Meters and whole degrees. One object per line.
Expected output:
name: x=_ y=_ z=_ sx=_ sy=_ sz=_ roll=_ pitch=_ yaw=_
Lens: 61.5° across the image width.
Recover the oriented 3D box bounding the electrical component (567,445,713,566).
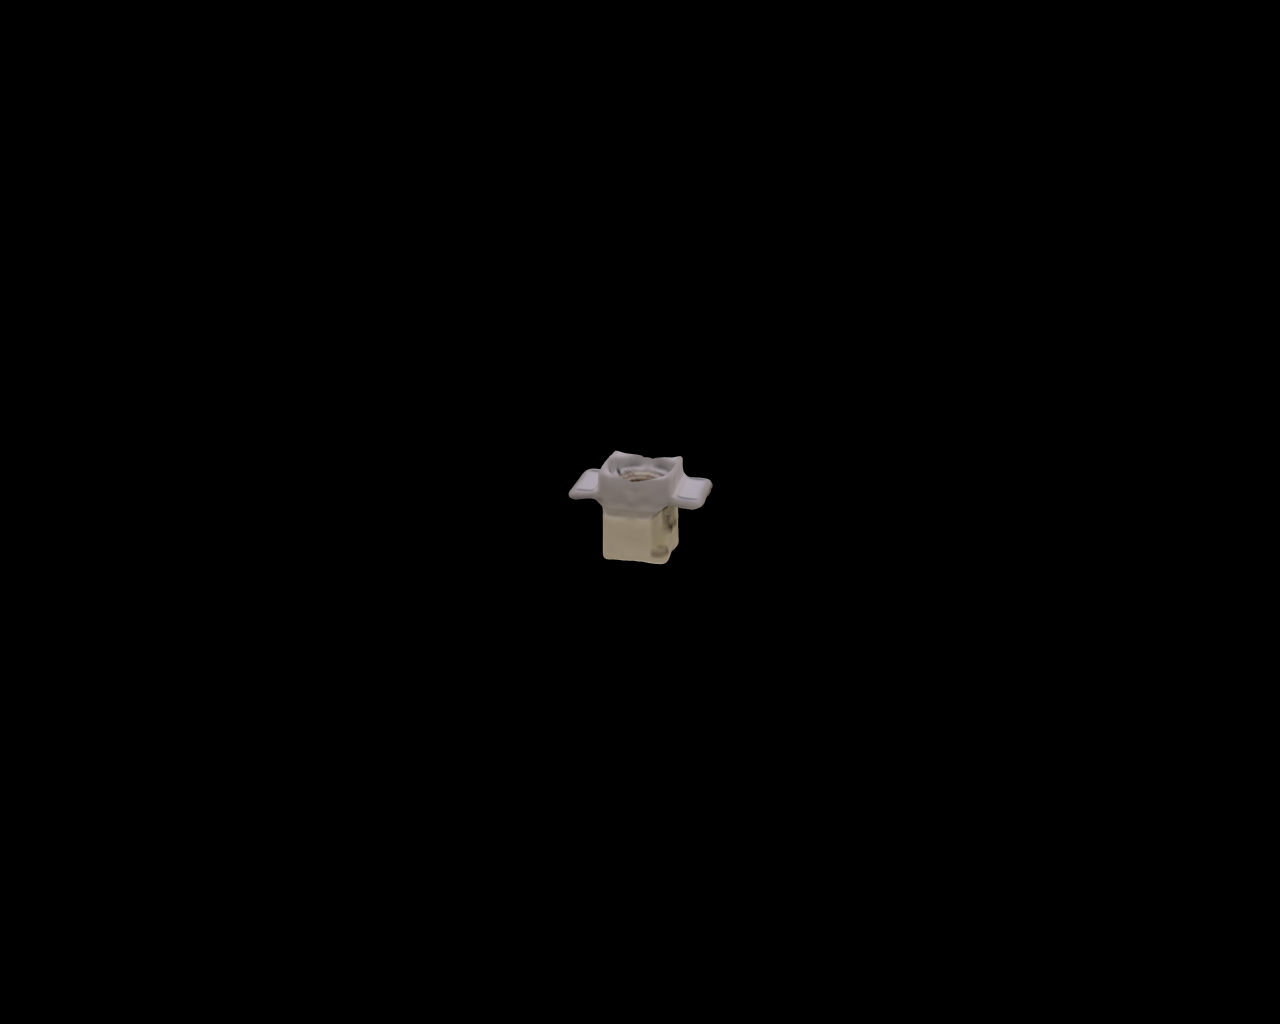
electrical component: x=0.001 y=-0.003 z=0.650 sx=0.081 sy=0.063 sz=0.042 roll=6 pitch=24 yaw=14
